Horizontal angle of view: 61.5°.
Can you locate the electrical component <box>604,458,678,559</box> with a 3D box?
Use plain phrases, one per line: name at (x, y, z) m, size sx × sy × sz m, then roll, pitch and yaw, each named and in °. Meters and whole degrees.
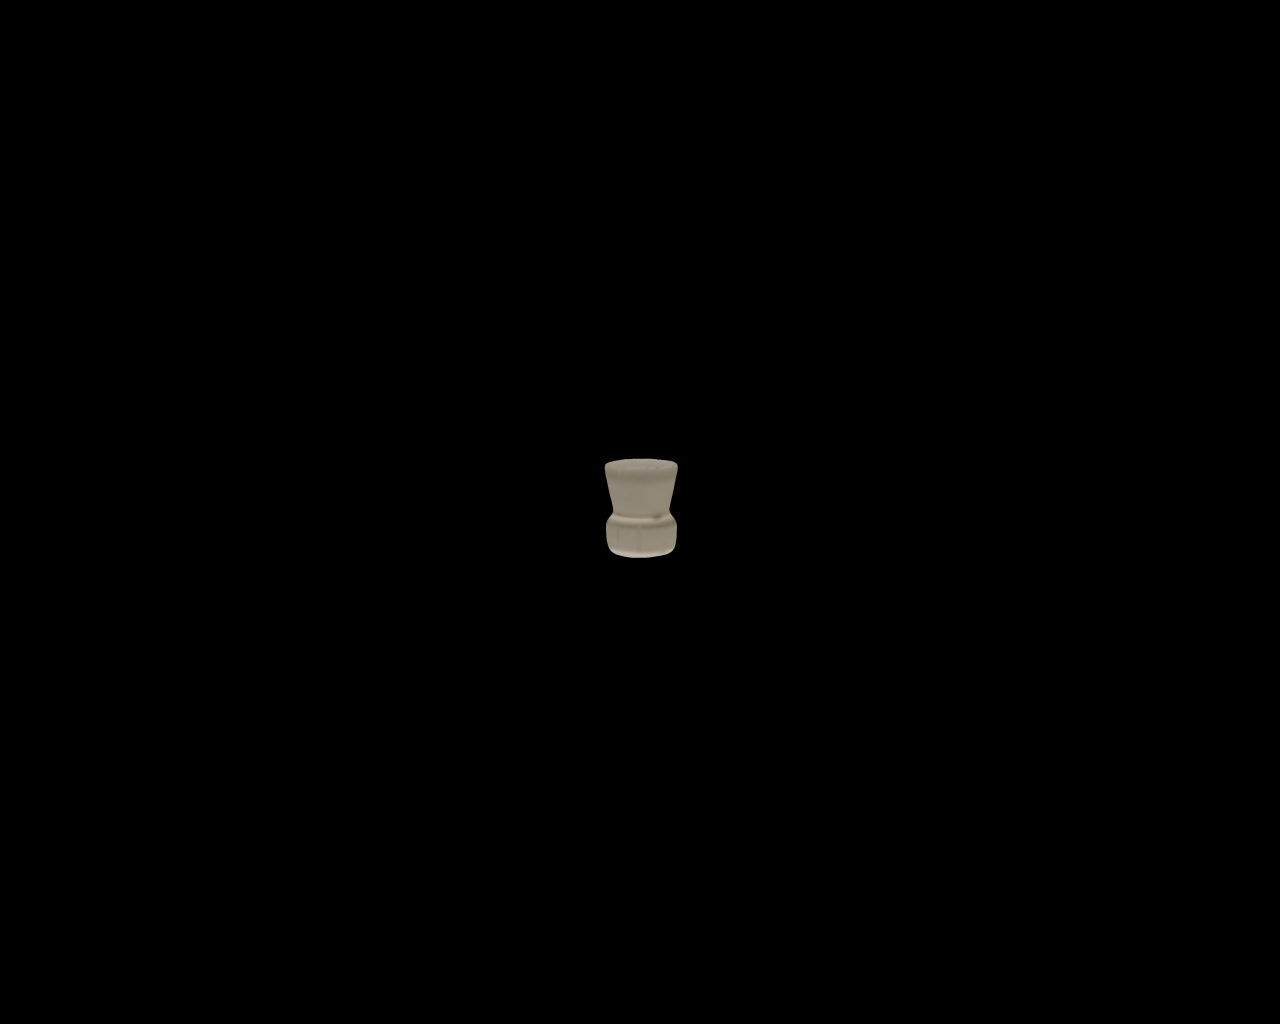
electrical component at (0.001, -0.003, 0.650) m, size 0.045 × 0.055 × 0.045 m, roll 0°, pitch 10°, yaw 0°
